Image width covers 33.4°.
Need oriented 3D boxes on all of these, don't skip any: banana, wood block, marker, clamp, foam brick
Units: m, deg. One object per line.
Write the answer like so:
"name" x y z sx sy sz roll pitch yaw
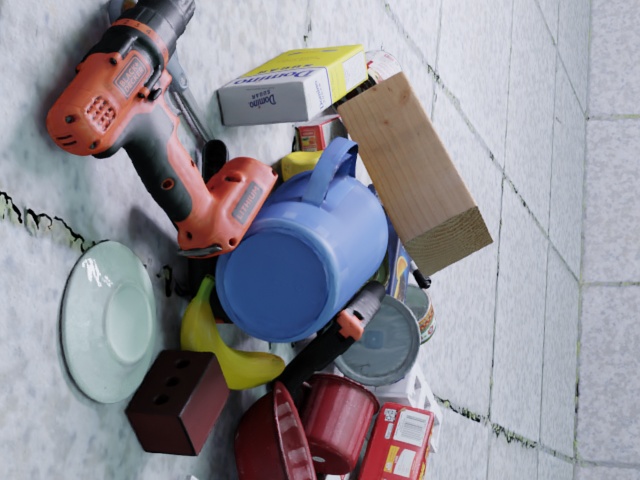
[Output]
"banana" -0.084 0.103 0.982 0.069 0.037 0.197 -40 148 -6
"wood block" 0.105 -0.075 1.200 0.090 0.090 0.206 51 13 -56
"marker" 0.114 0.020 1.419 0.121 0.020 0.020 58 2 36
"clamp" -0.104 0.005 0.959 0.120 0.039 0.171 -39 125 -60
"clamp" 0.024 0.086 1.060 0.164 0.036 0.210 -46 178 -17
"foam brick" -0.118 0.137 0.905 0.078 0.053 0.051 -64 146 -47

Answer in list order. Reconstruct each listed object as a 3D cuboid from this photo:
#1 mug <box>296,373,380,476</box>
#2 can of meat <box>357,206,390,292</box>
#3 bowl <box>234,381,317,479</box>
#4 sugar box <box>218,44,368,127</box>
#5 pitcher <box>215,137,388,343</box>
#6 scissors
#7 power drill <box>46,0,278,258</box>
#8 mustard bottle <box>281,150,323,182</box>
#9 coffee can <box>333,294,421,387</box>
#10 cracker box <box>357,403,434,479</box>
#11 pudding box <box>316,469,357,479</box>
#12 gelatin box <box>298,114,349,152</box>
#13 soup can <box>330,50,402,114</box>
"mug" 0.002 0.198 1.164 0.117 0.093 0.081 38 54 -24
"can of meat" 0.038 0.003 1.231 0.084 0.057 0.102 -159 -116 -71
"bowl" -0.045 0.222 1.039 0.162 0.055 0.162 -16 90 -85
"sugar box" -0.024 -0.160 1.084 0.176 0.093 0.048 -42 127 -61
"pitcher" -0.013 0.003 0.988 0.149 0.145 0.242 63 14 -5
"scissors" -0.125 -0.161 0.939 0.201 0.016 0.096 48 47 -58
"power drill" -0.113 -0.092 0.853 0.187 0.057 0.184 52 51 -30
"mustard bottle" -0.007 0.001 1.163 0.096 0.058 0.191 -72 159 -79
"coffee can" 0.065 0.118 1.233 0.140 0.103 0.103 58 34 -80
"cracker box" 0.084 0.326 1.305 0.214 0.072 0.164 90 16 -48
"pudding box" 0.006 0.287 1.221 0.113 0.039 0.090 -58 143 -50
"gelatin box" 0.007 -0.104 1.240 0.089 0.030 0.073 -37 123 -64
"soup can" 0.057 -0.191 1.312 0.102 0.069 0.068 -48 133 -59
